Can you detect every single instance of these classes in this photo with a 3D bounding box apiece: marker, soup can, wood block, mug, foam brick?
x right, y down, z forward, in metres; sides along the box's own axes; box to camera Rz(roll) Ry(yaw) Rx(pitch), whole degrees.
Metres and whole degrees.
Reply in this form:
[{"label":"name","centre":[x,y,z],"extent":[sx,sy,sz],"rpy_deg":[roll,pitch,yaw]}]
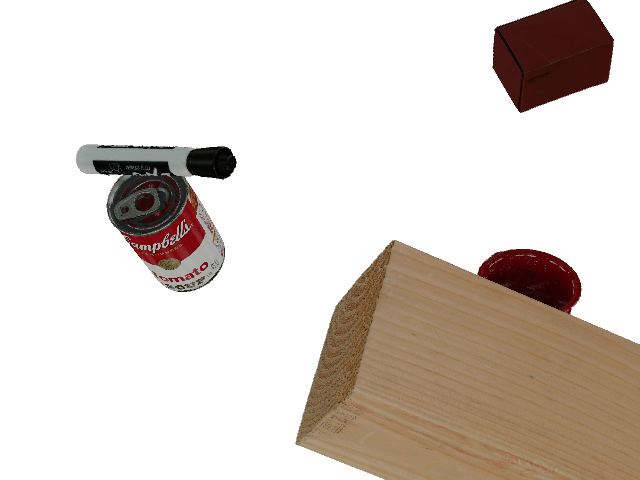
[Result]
[{"label":"marker","centre":[-0.099,-0.048,0.639],"extent":[0.121,0.020,0.020],"rpy_deg":[5,3,36]},{"label":"soup can","centre":[-0.125,-0.009,0.878],"extent":[0.068,0.068,0.102],"rpy_deg":[0,-29,15]},{"label":"wood block","centre":[0.104,0.092,0.561],"extent":[0.206,0.090,0.090],"rpy_deg":[23,-33,-9]},{"label":"mug","centre":[0.183,0.060,0.993],"extent":[0.093,0.081,0.117],"rpy_deg":[-12,41,-14]},{"label":"foam brick","centre":[0.182,-0.146,0.836],"extent":[0.078,0.051,0.053],"rpy_deg":[-19,-31,-5]}]
